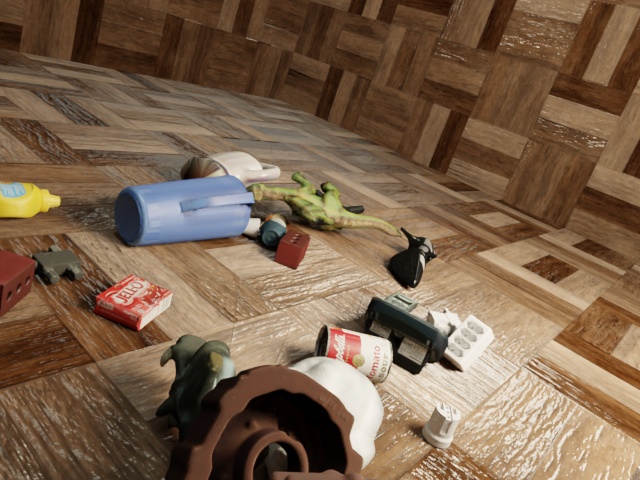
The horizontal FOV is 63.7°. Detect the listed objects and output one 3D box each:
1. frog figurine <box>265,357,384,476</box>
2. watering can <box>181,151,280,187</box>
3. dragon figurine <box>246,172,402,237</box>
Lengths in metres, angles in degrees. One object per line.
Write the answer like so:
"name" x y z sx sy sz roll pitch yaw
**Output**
"frog figurine" -0.005 0.201 0.570 0.121 0.139 0.159 -47 -21 17
"watering can" -0.274 -0.182 1.361 0.348 0.103 0.227 10 19 31
"dragon figurine" 0.004 -0.063 1.244 0.411 0.120 0.245 19 17 6
